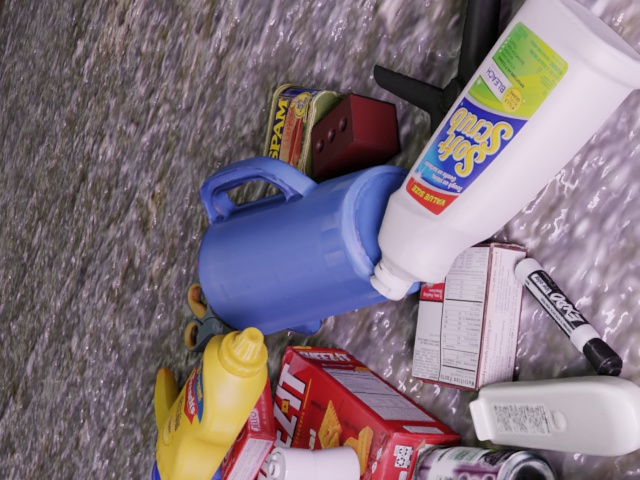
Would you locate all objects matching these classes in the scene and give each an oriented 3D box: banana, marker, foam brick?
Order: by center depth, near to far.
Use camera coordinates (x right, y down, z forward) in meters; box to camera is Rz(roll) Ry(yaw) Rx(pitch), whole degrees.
[{"bbox_3d":[0.170,0.053,0.734,0.020,0.020,0.121,-67,31,25],"label":"marker"},{"bbox_3d":[0.032,-0.093,0.997,0.078,0.051,0.053,-39,49,52],"label":"foam brick"},{"bbox_3d":[-0.169,0.232,1.295,0.198,0.037,0.070,48,121,56],"label":"banana"}]

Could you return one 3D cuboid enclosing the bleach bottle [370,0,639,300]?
[{"bbox_3d":[0.119,-0.051,0.764,0.251,0.068,0.103,-55,42,25],"label":"bleach bottle"}]

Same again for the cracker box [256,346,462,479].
[{"bbox_3d":[0.020,0.201,0.916,0.214,0.072,0.164,29,107,61],"label":"cracker box"}]

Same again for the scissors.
[{"bbox_3d":[-0.125,0.119,1.268,0.202,0.016,0.096,49,127,55],"label":"scissors"}]

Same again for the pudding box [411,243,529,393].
[{"bbox_3d":[0.114,0.058,0.819,0.090,0.039,0.113,1,85,61],"label":"pudding box"}]

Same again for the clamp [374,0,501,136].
[{"bbox_3d":[0.111,-0.112,0.869,0.165,0.036,0.210,-39,52,46],"label":"clamp"}]

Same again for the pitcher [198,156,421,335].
[{"bbox_3d":[-0.006,0.001,0.952,0.243,0.149,0.145,-17,67,56],"label":"pitcher"}]

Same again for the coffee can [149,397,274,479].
[{"bbox_3d":[-0.105,0.226,1.108,0.140,0.102,0.103,-53,39,42],"label":"coffee can"}]

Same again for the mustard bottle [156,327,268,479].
[{"bbox_3d":[-0.091,0.140,0.938,0.096,0.058,0.192,-89,22,-44],"label":"mustard bottle"}]

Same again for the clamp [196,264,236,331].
[{"bbox_3d":[-0.102,0.032,1.223,0.172,0.039,0.120,38,114,59],"label":"clamp"}]

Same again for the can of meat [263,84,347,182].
[{"bbox_3d":[-0.010,-0.103,1.075,0.084,0.057,0.102,19,99,59],"label":"can of meat"}]

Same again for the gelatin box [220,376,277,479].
[{"bbox_3d":[-0.070,0.179,0.993,0.073,0.030,0.089,-100,26,-45],"label":"gelatin box"}]
